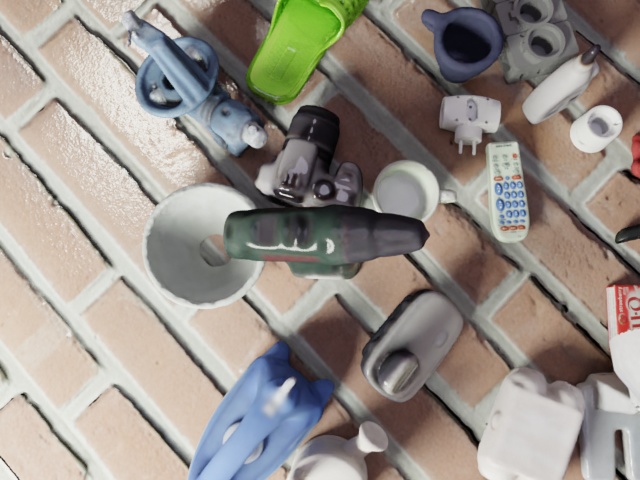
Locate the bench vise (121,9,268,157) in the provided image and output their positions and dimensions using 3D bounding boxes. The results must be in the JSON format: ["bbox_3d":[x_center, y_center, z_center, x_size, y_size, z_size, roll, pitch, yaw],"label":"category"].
[{"bbox_3d":[-0.154,-0.205,0.731,0.207,0.220,0.121,19,83,5],"label":"bench vise"}]

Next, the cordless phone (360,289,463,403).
[{"bbox_3d":[0.116,0.128,0.688,0.094,0.185,0.148,35,84,7],"label":"cordless phone"}]

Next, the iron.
[{"bbox_3d":[-0.097,0.254,0.700,0.118,0.141,0.258,38,85,7],"label":"iron"}]

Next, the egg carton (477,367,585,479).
[{"bbox_3d":[0.265,0.242,0.724,0.107,0.069,0.150,20,83,5],"label":"egg carton"}]

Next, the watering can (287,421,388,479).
[{"bbox_3d":[0.010,0.288,0.664,0.101,0.194,0.173,17,83,5],"label":"watering can"}]

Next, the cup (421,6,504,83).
[{"bbox_3d":[0.185,-0.264,0.790,0.117,0.095,0.092,35,84,7],"label":"cup"}]

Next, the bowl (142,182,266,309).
[{"bbox_3d":[-0.147,0.011,0.772,0.167,0.075,0.167,0,81,2],"label":"bowl"}]

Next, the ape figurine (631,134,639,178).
[{"bbox_3d":[0.456,-0.118,0.758,0.078,0.092,0.076,-43,82,-4],"label":"ape figurine"}]

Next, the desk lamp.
[{"bbox_3d":[0.385,0.194,0.653,0.118,0.213,0.203,-1,81,3],"label":"desk lamp"}]

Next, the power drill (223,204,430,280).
[{"bbox_3d":[0.006,0.003,0.700,0.229,0.208,0.076,1,81,3],"label":"power drill"}]

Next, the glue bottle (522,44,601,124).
[{"bbox_3d":[0.320,-0.206,0.736,0.078,0.173,0.037,-29,81,-2],"label":"glue bottle"}]

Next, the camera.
[{"bbox_3d":[-0.004,-0.107,0.771,0.143,0.101,0.137,16,82,5],"label":"camera"}]
